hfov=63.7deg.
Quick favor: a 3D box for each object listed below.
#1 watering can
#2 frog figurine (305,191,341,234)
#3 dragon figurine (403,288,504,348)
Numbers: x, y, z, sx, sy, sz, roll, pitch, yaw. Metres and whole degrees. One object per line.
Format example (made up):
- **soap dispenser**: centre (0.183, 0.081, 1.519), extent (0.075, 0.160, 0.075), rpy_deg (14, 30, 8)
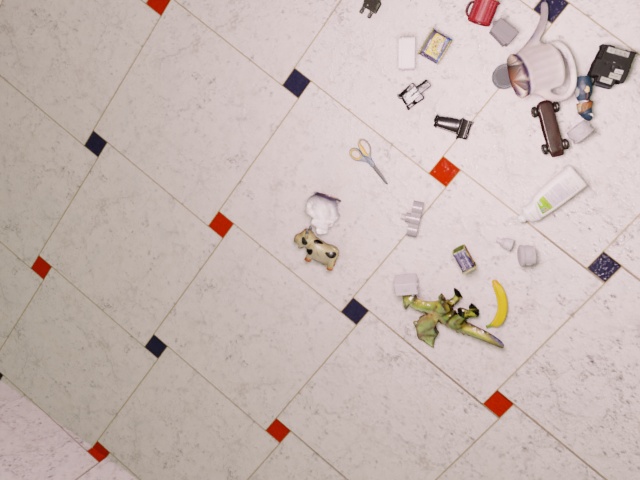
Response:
- **watering can**: centre (0.741, -0.625, 1.756), extent (0.224, 0.103, 0.349), rpy_deg (-18, 86, -4)
- **frog figurine**: centre (0.006, -0.101, 2.013), extent (0.137, 0.123, 0.159), rpy_deg (16, 92, -9)
- **dragon figurine**: centre (0.484, 0.326, 1.997), extent (0.411, 0.124, 0.238), rpy_deg (46, 124, 2)
